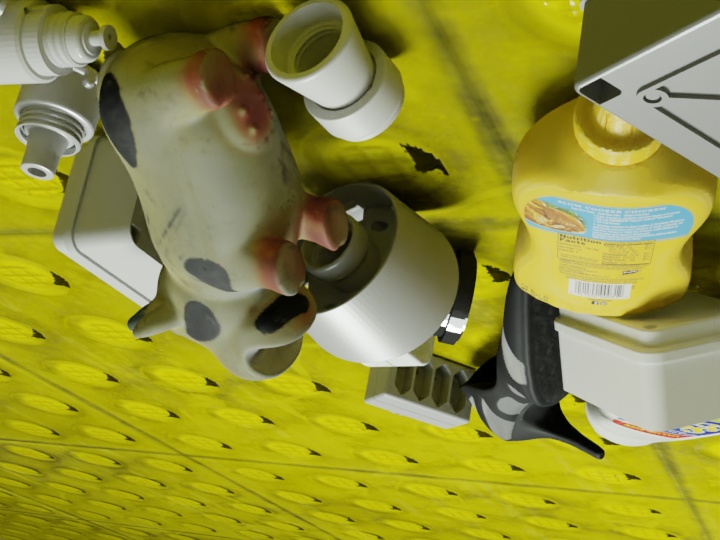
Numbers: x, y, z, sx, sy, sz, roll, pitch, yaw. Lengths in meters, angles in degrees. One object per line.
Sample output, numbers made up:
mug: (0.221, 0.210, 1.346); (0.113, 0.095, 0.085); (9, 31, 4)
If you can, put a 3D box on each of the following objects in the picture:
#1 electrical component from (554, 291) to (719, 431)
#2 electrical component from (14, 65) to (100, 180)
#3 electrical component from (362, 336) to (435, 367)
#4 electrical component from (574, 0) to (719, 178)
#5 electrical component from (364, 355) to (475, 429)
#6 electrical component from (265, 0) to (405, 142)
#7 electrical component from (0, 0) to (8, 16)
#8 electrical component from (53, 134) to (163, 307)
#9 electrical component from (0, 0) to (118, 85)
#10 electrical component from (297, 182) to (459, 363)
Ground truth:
electrical component: (0.174, 0.048, 0.637); (0.078, 0.057, 0.113); (-10, -170, -16)
electrical component: (-0.161, -0.078, 0.565); (0.048, 0.062, 0.048); (10, 157, 4)
electrical component: (0.006, 0.030, 0.753); (0.059, 0.053, 0.095); (-4, 153, 32)
electrical component: (0.156, -0.086, 0.405); (0.109, 0.056, 0.109); (24, 154, -27)
electrical component: (0.042, 0.103, 0.917); (0.083, 0.047, 0.076); (21, 156, -21)
electrical component: (-0.010, -0.090, 0.489); (0.045, 0.045, 0.055); (-3, 154, 31)
electrical component: (-0.195, -0.135, 0.475); (0.078, 0.040, 0.040); (25, 154, -29)
electrical component: (-0.124, -0.026, 0.653); (0.057, 0.078, 0.113); (-4, 153, 26)
electrical component: (-0.153, -0.110, 0.515); (0.078, 0.040, 0.040); (2, 156, 21)
electrical component: (0.000, 0.000, 0.631); (0.099, 0.099, 0.064); (-7, 145, 37)
